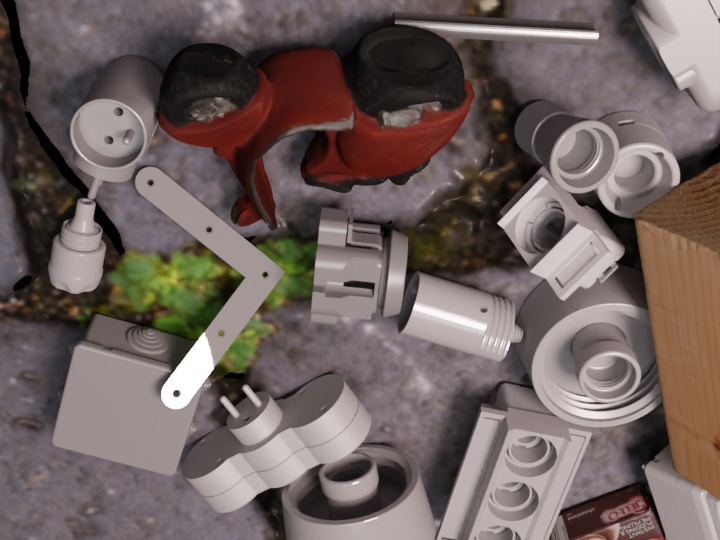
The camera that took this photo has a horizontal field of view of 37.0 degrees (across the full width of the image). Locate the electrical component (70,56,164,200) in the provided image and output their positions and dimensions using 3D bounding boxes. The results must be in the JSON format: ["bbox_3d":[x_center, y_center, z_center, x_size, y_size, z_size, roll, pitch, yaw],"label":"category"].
[{"bbox_3d":[-0.148,-0.079,0.642,0.043,0.077,0.079,21,117,-11],"label":"electrical component"}]

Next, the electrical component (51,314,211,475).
[{"bbox_3d":[-0.158,0.085,0.748,0.100,0.048,0.099,17,117,-9],"label":"electrical component"}]

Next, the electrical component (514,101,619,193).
[{"bbox_3d":[0.121,-0.078,0.648,0.044,0.065,0.044,-7,116,-15],"label":"electrical component"}]

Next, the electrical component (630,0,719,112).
[{"bbox_3d":[0.196,-0.143,0.618,0.059,0.053,0.095,-30,114,16],"label":"electrical component"}]

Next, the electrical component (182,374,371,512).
[{"bbox_3d":[-0.069,0.111,0.760,0.138,0.052,0.073,-28,115,15],"label":"electrical component"}]

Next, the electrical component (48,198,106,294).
[{"bbox_3d":[-0.183,-0.017,0.701,0.035,0.035,0.061,13,116,-7],"label":"electrical component"}]

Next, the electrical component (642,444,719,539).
[{"bbox_3d":[0.255,0.167,0.771,0.062,0.061,0.096,-35,118,-22],"label":"electrical component"}]

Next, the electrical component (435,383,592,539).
[{"bbox_3d":[0.107,0.147,0.773,0.079,0.063,0.121,12,118,-6],"label":"electrical component"}]

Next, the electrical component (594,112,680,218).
[{"bbox_3d":[0.167,-0.064,0.665,0.055,0.047,0.055,0,119,0],"label":"electrical component"}]

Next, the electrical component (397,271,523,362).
[{"bbox_3d":[0.070,0.033,0.721,0.081,0.043,0.043,17,118,-9],"label":"electrical component"}]

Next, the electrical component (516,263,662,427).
[{"bbox_3d":[0.162,0.056,0.724,0.108,0.060,0.108,0,119,0],"label":"electrical component"}]

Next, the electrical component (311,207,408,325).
[{"bbox_3d":[0.000,0.000,0.696,0.057,0.058,0.078,6,122,-1],"label":"electrical component"}]

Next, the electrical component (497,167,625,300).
[{"bbox_3d":[0.129,-0.021,0.676,0.064,0.081,0.042,19,123,-42],"label":"electrical component"}]

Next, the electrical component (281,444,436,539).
[{"bbox_3d":[-0.004,0.165,0.761,0.108,0.108,0.060,-8,112,5],"label":"electrical component"}]
